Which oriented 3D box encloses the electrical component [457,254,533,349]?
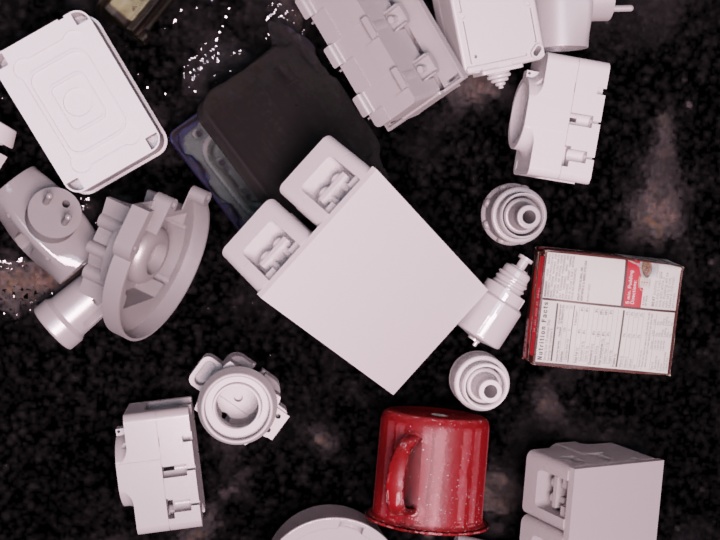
[{"bbox_3d":[0.105,0.024,0.817,0.040,0.040,0.078,33,91,-7],"label":"electrical component"}]

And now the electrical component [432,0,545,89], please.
[{"bbox_3d":[0.091,-0.180,0.787,0.062,0.061,0.096,-13,98,-9],"label":"electrical component"}]

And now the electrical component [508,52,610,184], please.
[{"bbox_3d":[0.145,-0.113,0.804,0.056,0.050,0.089,9,94,-6],"label":"electrical component"}]

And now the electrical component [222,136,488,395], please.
[{"bbox_3d":[0.000,0.000,0.744,0.105,0.060,0.186,-48,142,0],"label":"electrical component"}]

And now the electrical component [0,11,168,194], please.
[{"bbox_3d":[-0.198,-0.118,0.769,0.078,0.057,0.113,-30,97,-2],"label":"electrical component"}]

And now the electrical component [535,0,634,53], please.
[{"bbox_3d":[0.165,-0.203,0.800,0.079,0.044,0.077,-3,95,-5],"label":"electrical component"}]

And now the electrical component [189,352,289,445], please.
[{"bbox_3d":[-0.090,0.097,0.797,0.078,0.057,0.058,37,91,-7],"label":"electrical component"}]

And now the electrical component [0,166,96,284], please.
[{"bbox_3d":[-0.220,-0.036,0.764,0.043,0.079,0.077,-44,98,-26],"label":"electrical component"}]

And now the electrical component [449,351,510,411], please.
[{"bbox_3d":[0.092,0.085,0.810,0.043,0.062,0.043,0,95,-5],"label":"electrical component"}]

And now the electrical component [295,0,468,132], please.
[{"bbox_3d":[0.010,-0.167,0.766,0.079,0.063,0.121,-31,90,40],"label":"electrical component"}]

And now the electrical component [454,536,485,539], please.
[{"bbox_3d":[0.094,0.227,0.835,0.046,0.040,0.040,14,94,0],"label":"electrical component"}]

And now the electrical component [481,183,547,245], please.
[{"bbox_3d":[0.119,-0.041,0.801,0.048,0.062,0.048,0,95,-5],"label":"electrical component"}]

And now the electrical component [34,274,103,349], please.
[{"bbox_3d":[-0.209,0.029,0.790,0.046,0.040,0.040,-41,97,-6],"label":"electrical component"}]

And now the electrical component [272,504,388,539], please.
[{"bbox_3d":[-0.023,0.230,0.813,0.108,0.060,0.108,0,95,-5],"label":"electrical component"}]

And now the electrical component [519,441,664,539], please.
[{"bbox_3d":[0.170,0.212,0.818,0.089,0.062,0.150,1,96,-30],"label":"electrical component"}]

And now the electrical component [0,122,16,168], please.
[{"bbox_3d":[-0.278,-0.086,0.767,0.066,0.048,0.055,30,87,20],"label":"electrical component"}]

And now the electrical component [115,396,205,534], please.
[{"bbox_3d":[-0.149,0.144,0.799,0.056,0.050,0.089,-6,96,-5],"label":"electrical component"}]
